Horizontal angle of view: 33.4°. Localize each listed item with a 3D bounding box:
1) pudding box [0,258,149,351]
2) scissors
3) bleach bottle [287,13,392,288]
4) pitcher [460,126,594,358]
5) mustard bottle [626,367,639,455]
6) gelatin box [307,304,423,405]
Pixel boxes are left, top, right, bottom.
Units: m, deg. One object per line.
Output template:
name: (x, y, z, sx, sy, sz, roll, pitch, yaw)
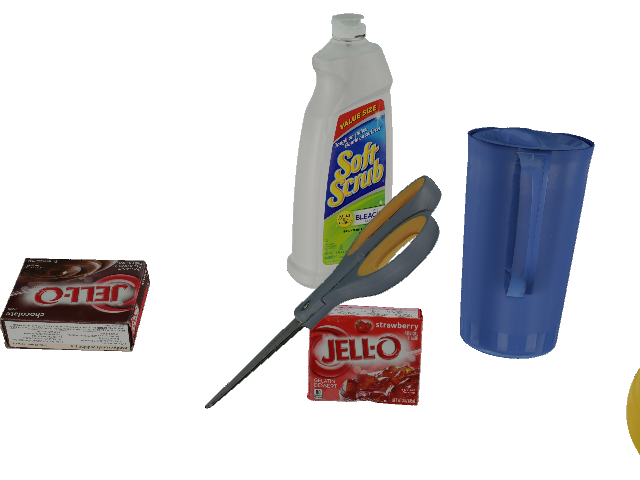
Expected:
pudding box: (-0.213, 0.056, 0.935, 0.113, 0.039, 0.090, -1, 33, 2)
scissors: (0.004, 0.042, 0.635, 0.016, 0.202, 0.096, 42, 1, -16)
bleach bottle: (0.018, -0.085, 1.005, 0.102, 0.251, 0.068, -10, 24, -22)
pitcher: (0.215, 0.003, 1.155, 0.148, 0.243, 0.145, -8, 19, -37)
mustard bottle: (0.212, 0.102, 0.555, 0.096, 0.058, 0.191, -2, 37, 3)
gelatin box: (0.035, 0.090, 0.844, 0.089, 0.073, 0.030, 3, 15, 4)
